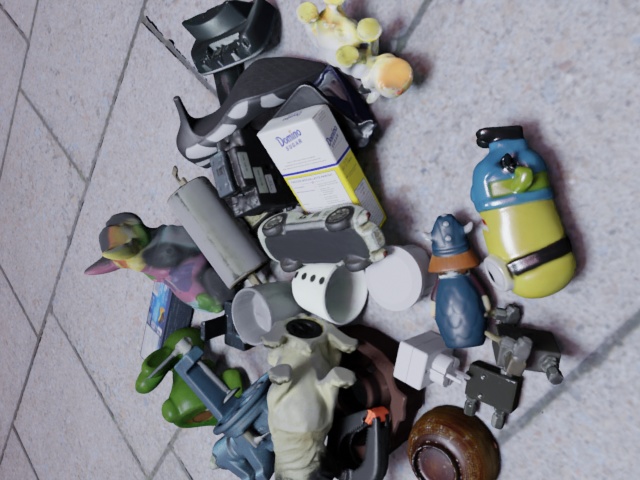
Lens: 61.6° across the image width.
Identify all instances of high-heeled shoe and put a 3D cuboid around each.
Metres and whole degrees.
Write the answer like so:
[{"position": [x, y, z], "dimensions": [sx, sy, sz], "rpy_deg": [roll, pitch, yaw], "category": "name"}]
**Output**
[{"position": [-0.099, -0.175, 0.789], "dimensions": [0.249, 0.145, 0.086], "rpy_deg": [-10, 54, 7], "category": "high-heeled shoe"}]

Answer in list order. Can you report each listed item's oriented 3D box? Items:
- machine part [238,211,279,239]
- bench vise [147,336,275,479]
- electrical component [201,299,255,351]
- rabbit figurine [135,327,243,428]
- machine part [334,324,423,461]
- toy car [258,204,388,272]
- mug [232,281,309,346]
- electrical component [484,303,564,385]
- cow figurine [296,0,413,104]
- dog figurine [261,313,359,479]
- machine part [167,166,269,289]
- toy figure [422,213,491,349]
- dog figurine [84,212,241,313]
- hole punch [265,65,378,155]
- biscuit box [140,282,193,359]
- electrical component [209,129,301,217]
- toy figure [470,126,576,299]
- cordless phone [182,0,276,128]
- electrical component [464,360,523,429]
[{"position": [-0.114, -0.078, 0.844], "dimensions": [0.084, 0.039, 0.139], "rpy_deg": [-44, 70, 44], "category": "machine part"}, {"position": [-0.134, 0.246, 0.795], "dimensions": [0.240, 0.129, 0.223], "rpy_deg": [46, 134, -1], "category": "bench vise"}, {"position": [-0.122, 0.127, 0.825], "dimensions": [0.048, 0.119, 0.074], "rpy_deg": [9, 99, 39], "category": "electrical component"}, {"position": [-0.235, 0.233, 0.931], "dimensions": [0.170, 0.159, 0.121], "rpy_deg": [62, 139, 34], "category": "rabbit figurine"}, {"position": [0.055, 0.203, 0.729], "dimensions": [0.180, 0.056, 0.179], "rpy_deg": [6, 99, 40], "category": "machine part"}, {"position": [-0.001, -0.002, 0.686], "dimensions": [0.202, 0.056, 0.073], "rpy_deg": [-4, 122, 43], "category": "toy car"}, {"position": [-0.066, 0.109, 0.784], "dimensions": [0.081, 0.107, 0.109], "rpy_deg": [46, 126, 27], "category": "mug"}, {"position": [0.210, 0.106, 0.564], "dimensions": [0.078, 0.102, 0.045], "rpy_deg": [7, 108, 16], "category": "electrical component"}, {"position": [0.048, -0.224, 0.660], "dimensions": [0.068, 0.098, 0.167], "rpy_deg": [-39, 75, 1], "category": "cow figurine"}, {"position": [-0.025, 0.211, 0.690], "dimensions": [0.121, 0.172, 0.190], "rpy_deg": [9, 114, 3], "category": "dog figurine"}, {"position": [-0.159, -0.012, 0.835], "dimensions": [0.079, 0.079, 0.243], "rpy_deg": [-40, 86, 36], "category": "machine part"}, {"position": [0.156, 0.047, 0.622], "dimensions": [0.058, 0.064, 0.154], "rpy_deg": [152, 111, -77], "category": "toy figure"}, {"position": [-0.250, 0.042, 0.857], "dimensions": [0.108, 0.219, 0.191], "rpy_deg": [-30, 76, 42], "category": "dog figurine"}, {"position": [0.006, -0.153, 0.712], "dimensions": [0.115, 0.092, 0.142], "rpy_deg": [42, 128, -10], "category": "hole punch"}, {"position": [-0.277, 0.140, 0.993], "dimensions": [0.059, 0.063, 0.202], "rpy_deg": [32, 115, 33], "category": "biscuit box"}, {"position": [-0.088, -0.094, 0.757], "dimensions": [0.058, 0.134, 0.115], "rpy_deg": [-23, 79, 39], "category": "electrical component"}, {"position": [0.206, -0.028, 0.555], "dimensions": [0.089, 0.082, 0.180], "rpy_deg": [-8, 89, 43], "category": "toy figure"}, {"position": [-0.122, -0.255, 0.813], "dimensions": [0.147, 0.089, 0.184], "rpy_deg": [-2, 106, 39], "category": "cordless phone"}, {"position": [0.199, 0.169, 0.625], "dimensions": [0.063, 0.021, 0.094], "rpy_deg": [18, 108, 38], "category": "electrical component"}]
